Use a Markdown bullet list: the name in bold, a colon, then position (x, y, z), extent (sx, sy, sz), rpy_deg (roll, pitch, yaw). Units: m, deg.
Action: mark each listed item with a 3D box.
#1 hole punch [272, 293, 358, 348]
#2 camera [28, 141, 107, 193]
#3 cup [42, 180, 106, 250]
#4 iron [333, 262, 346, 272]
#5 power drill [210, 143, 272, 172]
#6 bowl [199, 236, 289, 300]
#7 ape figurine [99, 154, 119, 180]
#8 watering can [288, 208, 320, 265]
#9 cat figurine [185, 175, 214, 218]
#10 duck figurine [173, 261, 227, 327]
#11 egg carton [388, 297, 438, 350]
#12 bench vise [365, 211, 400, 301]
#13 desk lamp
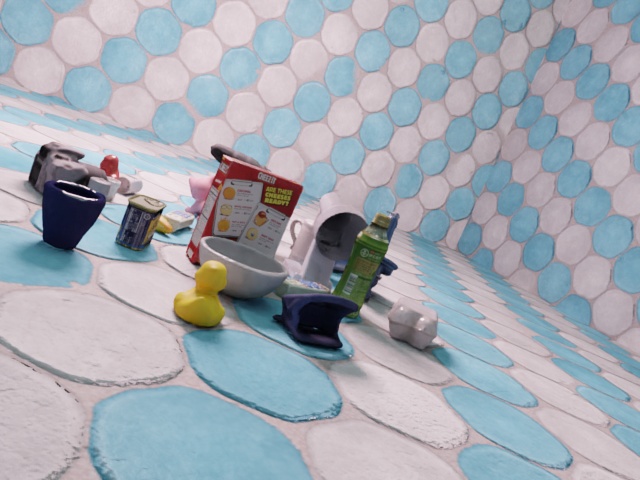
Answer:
- **hole punch**: position (-0.007, 0.119, 0.959), extent (0.109, 0.091, 0.100), rpy_deg (17, 11, -35)
- **camera**: position (-0.505, -0.136, 1.179), extent (0.137, 0.101, 0.142), rpy_deg (14, 13, -47)
- **cup**: position (-0.388, -0.036, 0.901), extent (0.091, 0.095, 0.118), rpy_deg (25, 9, 11)
- **iron**: position (0.060, 0.008, 1.620), extent (0.118, 0.141, 0.259), rpy_deg (29, 11, 33)
- **power drill**: position (-0.199, -0.110, 1.450), extent (0.230, 0.208, 0.075), rpy_deg (20, 9, -19)
- **bowl**: position (-0.145, 0.059, 1.018), extent (0.167, 0.075, 0.167), rpy_deg (22, 9, -3)
- **ape figurine**: position (-0.504, -0.159, 1.352), extent (0.077, 0.092, 0.076), rpy_deg (28, 10, 27)
- **watering can**: position (0.006, -0.014, 1.445), extent (0.173, 0.194, 0.101), rpy_deg (23, 9, 1)
- **cat figurine**: position (-0.301, -0.114, 1.511), extent (0.127, 0.118, 0.067), rpy_deg (30, 11, 38)
- **duck figurine**: position (-0.167, 0.073, 0.843), extent (0.077, 0.086, 0.104), rpy_deg (22, 9, -8)
- **egg carton**: position (0.197, 0.174, 1.216), extent (0.107, 0.069, 0.150), rpy_deg (24, 9, 7)
- **bench vise**: position (0.150, 0.038, 1.414), extent (0.121, 0.220, 0.207), rpy_deg (22, 9, -7)
- **desk lamp**: position (0.012, 0.005, 1.284), extent (0.118, 0.213, 0.202), rpy_deg (20, 9, -21)
